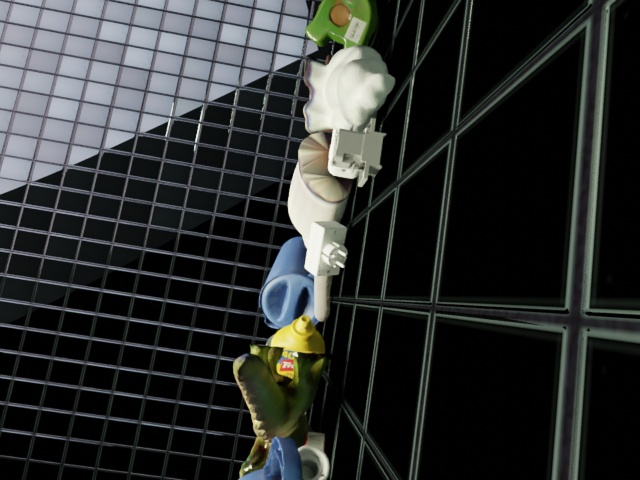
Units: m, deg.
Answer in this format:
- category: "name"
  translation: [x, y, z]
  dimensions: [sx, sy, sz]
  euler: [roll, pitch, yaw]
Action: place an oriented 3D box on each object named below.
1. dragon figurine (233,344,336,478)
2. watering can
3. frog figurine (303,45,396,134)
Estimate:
- category: "dragon figurine"
  translation: [-0.069, 0.260, 0.683]
  dimensions: [0.406, 0.122, 0.245]
  euler: [40, -120, -73]
- category: "watering can"
  translation: [0.003, -0.048, 0.946]
  dimensions: [0.219, 0.104, 0.355]
  euler: [110, 155, -55]
- category: "frog figurine"
  translation: [0.057, -0.209, 0.720]
  dimensions: [0.159, 0.121, 0.139]
  euler: [2, 71, 50]
